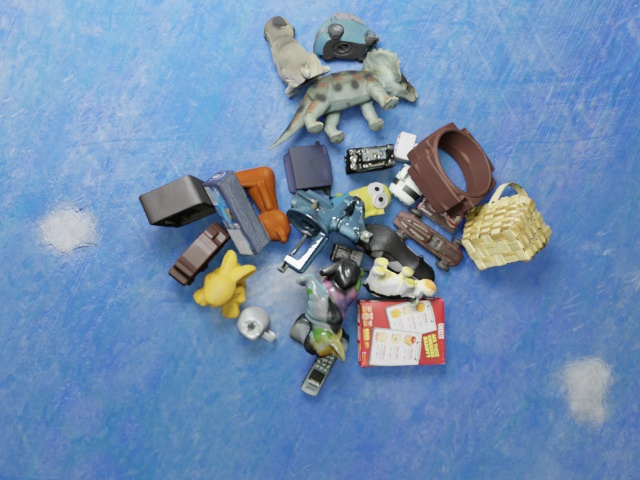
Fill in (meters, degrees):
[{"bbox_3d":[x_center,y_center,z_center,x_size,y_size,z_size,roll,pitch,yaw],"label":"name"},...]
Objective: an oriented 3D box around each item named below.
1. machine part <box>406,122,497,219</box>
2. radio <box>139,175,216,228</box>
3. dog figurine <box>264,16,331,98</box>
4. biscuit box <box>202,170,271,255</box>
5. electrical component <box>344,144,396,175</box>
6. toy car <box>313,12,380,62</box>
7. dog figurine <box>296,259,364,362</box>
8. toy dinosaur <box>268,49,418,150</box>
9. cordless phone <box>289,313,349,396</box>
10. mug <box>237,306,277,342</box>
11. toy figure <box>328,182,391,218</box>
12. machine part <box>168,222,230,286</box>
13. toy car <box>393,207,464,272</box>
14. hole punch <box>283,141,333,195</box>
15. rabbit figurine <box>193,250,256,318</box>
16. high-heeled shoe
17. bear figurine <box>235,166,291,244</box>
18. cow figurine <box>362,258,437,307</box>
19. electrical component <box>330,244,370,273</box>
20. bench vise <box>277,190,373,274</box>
[{"bbox_3d":[0.324,-0.172,1.309,0.201,0.087,0.201,-37,94,-38],"label":"machine part"},{"bbox_3d":[-0.318,-0.084,1.249,0.131,0.229,0.073,-23,88,1],"label":"radio"},{"bbox_3d":[-0.075,-0.459,1.295,0.121,0.172,0.190,-31,99,-14],"label":"dog figurine"},{"bbox_3d":[-0.192,-0.062,1.243,0.063,0.059,0.202,-48,126,-39],"label":"biscuit box"},{"bbox_3d":[0.123,-0.198,1.320,0.115,0.134,0.058,-9,92,-6],"label":"electrical component"},{"bbox_3d":[0.062,-0.512,1.335,0.162,0.109,0.103,-1,72,-12],"label":"toy car"},{"bbox_3d":[0.037,0.171,1.251,0.192,0.108,0.219,-20,83,-5],"label":"dog figurine"},{"bbox_3d":[0.053,-0.347,1.303,0.405,0.131,0.192,-13,62,-5],"label":"toy dinosaur"},{"bbox_3d":[-0.024,0.284,1.341,0.147,0.089,0.184,27,93,-3],"label":"cordless phone"},{"bbox_3d":[-0.156,0.217,1.318,0.109,0.107,0.081,42,89,-1],"label":"mug"},{"bbox_3d":[0.089,-0.091,1.347,0.180,0.089,0.082,-22,109,6],"label":"toy figure"},{"bbox_3d":[-0.284,0.034,1.283,0.056,0.179,0.179,42,88,-3],"label":"machine part"},{"bbox_3d":[0.279,-0.002,1.372,0.202,0.053,0.089,36,91,-4],"label":"toy car"},{"bbox_3d":[-0.027,-0.178,1.337,0.116,0.092,0.142,-12,87,-7],"label":"hole punch"},{"bbox_3d":[-0.223,0.114,1.283,0.122,0.173,0.162,38,92,1],"label":"rabbit figurine"},{"bbox_3d":[0.178,0.044,1.374,0.249,0.145,0.086,25,63,24],"label":"high-heeled shoe"},{"bbox_3d":[-0.147,-0.077,1.317,0.132,0.120,0.195,-12,96,0],"label":"bear figurine"},{"bbox_3d":[0.192,0.116,1.304,0.167,0.068,0.098,22,126,-3],"label":"cow figurine"},{"bbox_3d":[0.086,0.048,1.348,0.119,0.075,0.047,17,90,1],"label":"electrical component"},{"bbox_3d":[-0.003,-0.008,1.244,0.224,0.128,0.240,34,69,10],"label":"bench vise"}]
